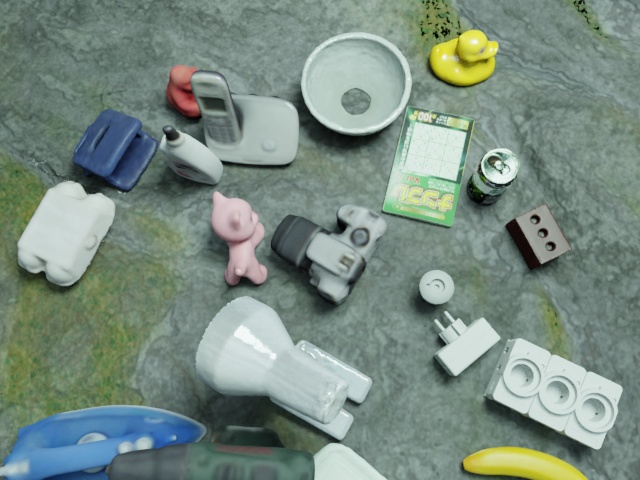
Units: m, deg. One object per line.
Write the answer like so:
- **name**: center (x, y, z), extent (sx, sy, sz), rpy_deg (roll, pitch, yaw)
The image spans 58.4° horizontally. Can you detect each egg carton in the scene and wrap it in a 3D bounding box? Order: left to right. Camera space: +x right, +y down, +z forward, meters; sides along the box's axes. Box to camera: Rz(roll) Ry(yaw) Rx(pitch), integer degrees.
- **egg carton**: center (-0.379, -0.010, 0.863), extent (0.107, 0.069, 0.150), rpy_deg (23, 80, 8)

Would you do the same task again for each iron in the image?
- **iron**: center (-0.291, 0.279, 0.757), extent (0.258, 0.141, 0.118), rpy_deg (-11, 77, 1)

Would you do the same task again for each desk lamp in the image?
- **desk lamp**: center (-0.037, 0.169, 0.731), extent (0.203, 0.213, 0.118), rpy_deg (27, 80, 9)

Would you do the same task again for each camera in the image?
- **camera**: center (0.008, 0.003, 0.824), extent (0.136, 0.101, 0.143), rpy_deg (29, 81, 9)

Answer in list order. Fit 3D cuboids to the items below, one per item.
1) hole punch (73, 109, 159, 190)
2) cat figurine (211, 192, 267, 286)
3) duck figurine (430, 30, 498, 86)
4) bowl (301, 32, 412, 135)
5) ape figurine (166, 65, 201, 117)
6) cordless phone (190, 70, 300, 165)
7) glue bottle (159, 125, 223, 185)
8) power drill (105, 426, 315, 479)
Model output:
- **hole punch**: center (-0.323, -0.143, 0.878), extent (0.101, 0.091, 0.109), rpy_deg (27, 80, 9)
- **cat figurine**: center (-0.119, -0.004, 0.823), extent (0.067, 0.118, 0.128), rpy_deg (-7, 77, 2)
- **duck figurine**: center (0.224, -0.291, 0.885), extent (0.104, 0.086, 0.077), rpy_deg (7, 78, 5)
- **bowl**: center (0.056, -0.229, 0.886), extent (0.167, 0.075, 0.167), rpy_deg (-1, 77, 3)
- **ape figurine**: center (-0.208, -0.239, 0.893), extent (0.076, 0.092, 0.078), rpy_deg (13, 78, 6)
- **cordless phone**: center (-0.106, -0.181, 0.827), extent (0.147, 0.185, 0.094), rpy_deg (2, 77, 4)
- **glue bottle**: center (-0.195, -0.127, 0.826), extent (0.078, 0.173, 0.037), rpy_deg (12, 78, 6)
- **power drill**: center (-0.118, 0.281, 0.713), extent (0.229, 0.208, 0.075), rpy_deg (2, 77, 4)
